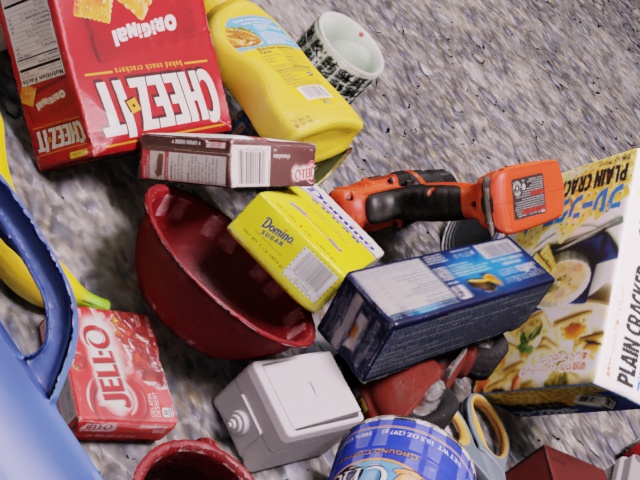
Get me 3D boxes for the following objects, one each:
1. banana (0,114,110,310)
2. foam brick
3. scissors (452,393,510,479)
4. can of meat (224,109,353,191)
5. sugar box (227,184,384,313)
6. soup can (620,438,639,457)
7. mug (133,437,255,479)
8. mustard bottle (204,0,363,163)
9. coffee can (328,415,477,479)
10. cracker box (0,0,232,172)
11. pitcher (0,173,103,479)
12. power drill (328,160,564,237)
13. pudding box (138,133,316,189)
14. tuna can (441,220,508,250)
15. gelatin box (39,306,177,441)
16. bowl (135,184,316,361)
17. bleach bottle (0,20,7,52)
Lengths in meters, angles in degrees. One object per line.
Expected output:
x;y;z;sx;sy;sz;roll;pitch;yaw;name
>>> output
-0.217;-0.024;0.737;0.198;0.037;0.069;59;19;17;banana
0.203;0.217;0.899;0.078;0.051;0.053;26;35;-26;foam brick
0.130;0.198;0.861;0.096;0.016;0.201;23;34;-21;scissors
-0.032;-0.086;0.969;0.084;0.058;0.101;46;34;6;can of meat
-0.006;0.001;0.863;0.093;0.048;0.176;45;15;4;sugar box
0.343;0.229;1.015;0.068;0.069;0.102;-5;58;-48;soup can
-0.086;0.168;0.627;0.093;0.082;0.117;31;37;-18;mug
-0.051;-0.151;0.923;0.096;0.058;0.192;-15;60;-47;mustard bottle
0.043;0.201;0.706;0.102;0.103;0.140;38;35;-9;coffee can
-0.163;-0.174;0.833;0.163;0.072;0.214;-20;99;-52;cracker box
-0.204;0.075;0.554;0.243;0.149;0.144;52;34;5;pitcher
0.123;-0.039;0.977;0.184;0.188;0.057;-17;101;-47;power drill
-0.069;-0.060;0.817;0.113;0.090;0.039;-2;97;-58;pudding box
0.160;-0.005;1.055;0.033;0.086;0.086;28;38;-26;tuna can
-0.139;0.088;0.701;0.073;0.030;0.089;11;46;-39;gelatin box
-0.079;0.035;0.771;0.162;0.055;0.162;41;14;-13;bowl
-0.289;-0.161;0.781;0.102;0.068;0.250;43;37;-3;bleach bottle
